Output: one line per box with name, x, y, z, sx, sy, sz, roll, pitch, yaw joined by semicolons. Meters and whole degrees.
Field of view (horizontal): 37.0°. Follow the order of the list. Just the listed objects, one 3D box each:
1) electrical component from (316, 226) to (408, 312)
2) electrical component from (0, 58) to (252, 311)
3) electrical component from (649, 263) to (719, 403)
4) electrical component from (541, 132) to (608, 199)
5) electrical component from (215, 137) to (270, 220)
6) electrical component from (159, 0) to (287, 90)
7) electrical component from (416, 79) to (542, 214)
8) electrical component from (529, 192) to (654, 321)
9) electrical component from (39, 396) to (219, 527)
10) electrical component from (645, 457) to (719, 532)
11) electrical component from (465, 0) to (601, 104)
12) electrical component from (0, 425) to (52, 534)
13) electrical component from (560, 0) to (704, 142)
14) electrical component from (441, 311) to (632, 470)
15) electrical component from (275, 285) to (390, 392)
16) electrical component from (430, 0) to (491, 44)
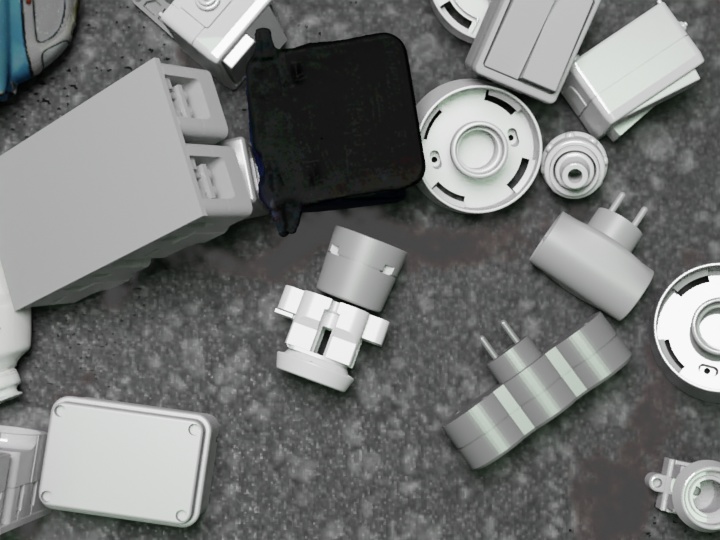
electrical component;0.000;0.000;0.766;0.055;0.055;0.047;21;90;4
electrical component;-0.168;-0.053;0.734;0.186;0.060;0.105;-23;81;32
electrical component;0.255;0.043;0.759;0.099;0.064;0.099;-3;80;15
electrical component;0.152;-0.071;0.759;0.048;0.062;0.048;2;104;10
electrical component;-0.110;-0.059;0.769;0.077;0.065;0.047;-12;84;3
electrical component;-0.094;-0.174;0.763;0.061;0.096;0.061;40;88;5
electrical component;0.082;-0.089;0.777;0.099;0.064;0.099;0;98;-2
electrical component;0.174;-0.018;0.766;0.077;0.043;0.079;34;87;5
electrical component;-0.162;0.133;0.758;0.113;0.057;0.078;7;85;3
electrical component;0.236;0.154;0.742;0.066;0.055;0.048;12;86;3
electrical component;0.120;-0.168;0.732;0.062;0.061;0.096;21;103;-7
electrical component;-0.277;0.133;0.697;0.105;0.186;0.060;8;85;3
electrical component;0.199;-0.141;0.766;0.096;0.061;0.061;-34;85;-1
electrical component;0.114;0.071;0.755;0.138;0.052;0.073;-36;85;-1
electrical component;-0.025;0.051;0.761;0.078;0.058;0.057;20;83;4
electrical component;0.096;-0.212;0.774;0.099;0.064;0.099;0;90;-1
